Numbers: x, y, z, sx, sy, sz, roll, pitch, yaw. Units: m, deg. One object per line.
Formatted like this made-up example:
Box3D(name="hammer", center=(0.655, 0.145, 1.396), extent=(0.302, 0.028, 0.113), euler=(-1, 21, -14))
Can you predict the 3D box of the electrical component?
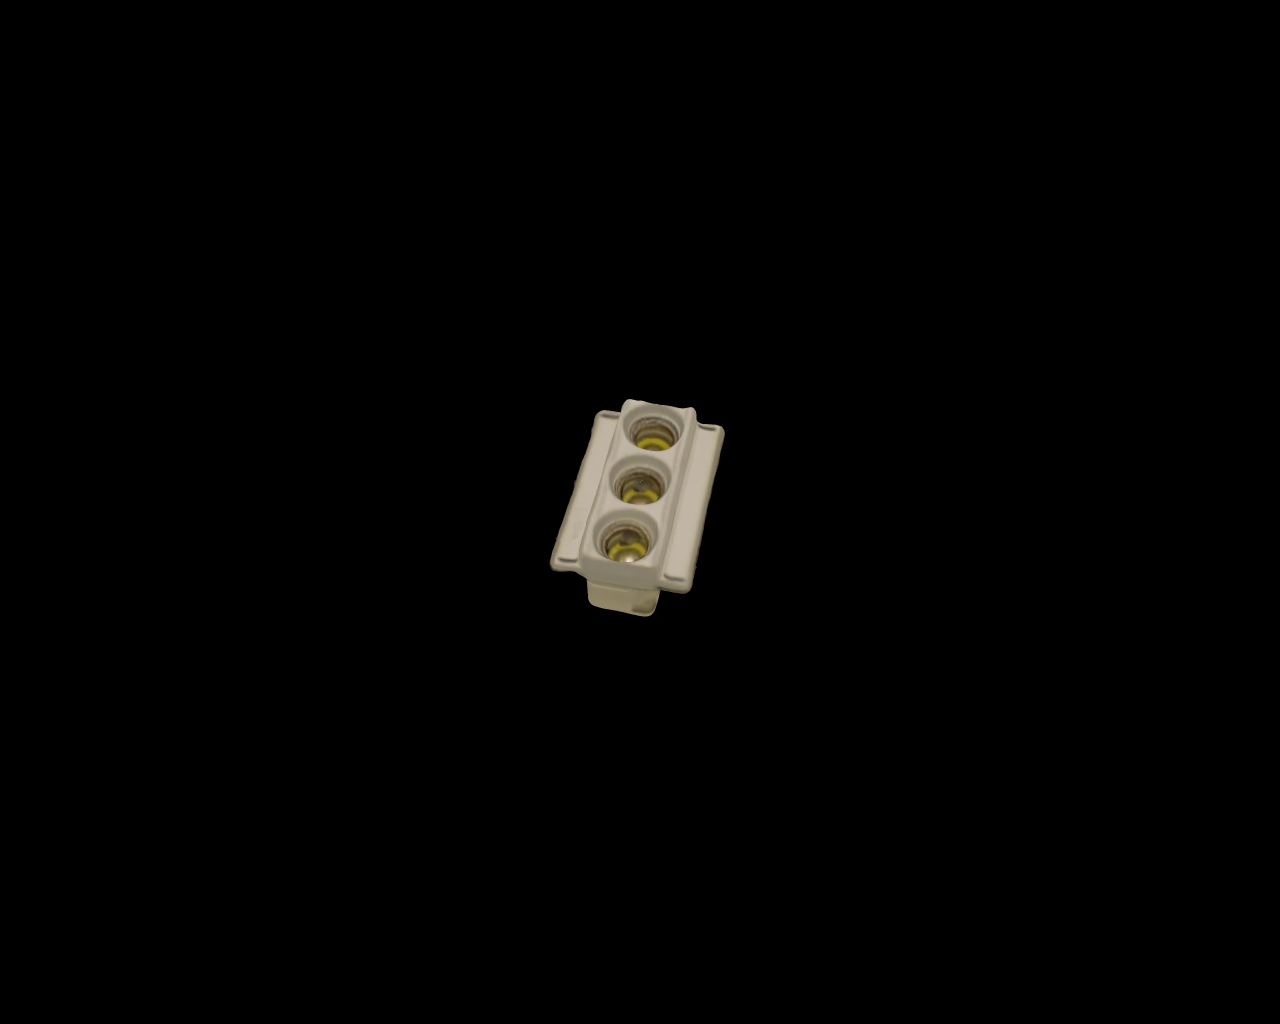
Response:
Box3D(name="electrical component", center=(0.001, -0.003, 0.650), extent=(0.079, 0.121, 0.063), euler=(9, -36, 7))
